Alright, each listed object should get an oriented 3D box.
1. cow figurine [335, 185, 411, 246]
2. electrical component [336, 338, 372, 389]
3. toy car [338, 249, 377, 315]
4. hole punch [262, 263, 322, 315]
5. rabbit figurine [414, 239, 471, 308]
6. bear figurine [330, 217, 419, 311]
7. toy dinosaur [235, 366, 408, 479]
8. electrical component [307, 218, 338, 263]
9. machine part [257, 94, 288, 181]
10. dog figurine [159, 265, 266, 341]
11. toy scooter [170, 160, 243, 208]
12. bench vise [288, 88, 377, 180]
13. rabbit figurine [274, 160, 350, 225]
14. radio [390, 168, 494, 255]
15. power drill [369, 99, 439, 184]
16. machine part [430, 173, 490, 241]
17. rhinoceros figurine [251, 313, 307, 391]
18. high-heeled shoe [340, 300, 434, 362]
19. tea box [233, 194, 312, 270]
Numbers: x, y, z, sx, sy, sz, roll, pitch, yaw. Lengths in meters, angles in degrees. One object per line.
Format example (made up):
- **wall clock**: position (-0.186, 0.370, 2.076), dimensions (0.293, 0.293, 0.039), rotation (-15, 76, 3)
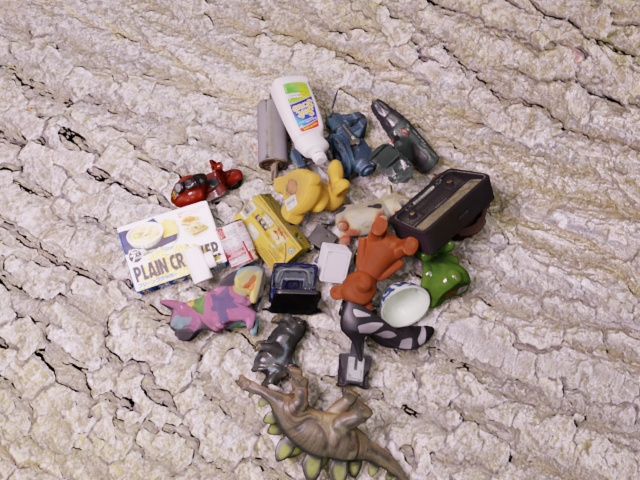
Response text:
- **cow figurine**: position (0.133, -0.065, 1.315), dimensions (0.195, 0.085, 0.127), rotation (-13, 40, 4)
- **electrical component**: position (0.078, 0.279, 1.235), dimensions (0.075, 0.047, 0.119), rotation (5, 74, -5)
- **toy car**: position (0.108, 0.107, 1.285), dimensions (0.089, 0.053, 0.202), rotation (13, 77, 9)
- **hole punch**: position (-0.060, 0.114, 1.236), dimensions (0.142, 0.115, 0.092), rotation (1, 54, -15)
- **rabbit figurine**: position (0.268, 0.055, 1.280), dimensions (0.121, 0.159, 0.170), rotation (-28, 63, -3)
- **bear figurine**: position (0.115, 0.065, 1.206), dimensions (0.120, 0.132, 0.196), rotation (35, 74, 1)
- **toy dinosaur**: position (0.024, 0.415, 1.150), dimensions (0.471, 0.105, 0.198), rotation (27, 92, -5)
- **electrical component**: position (-0.001, -0.005, 1.310), dimensions (0.078, 0.045, 0.102), rotation (39, 75, 7)
- **machine part**: position (-0.120, -0.265, 1.357), dimensions (0.079, 0.079, 0.243), rotation (-2, 74, -7)
- **dog figurine**: position (-0.242, 0.139, 1.215), dimensions (0.219, 0.108, 0.191), rotation (8, 74, -1)
- **toy scooter**: position (-0.272, -0.137, 1.274), dimensions (0.184, 0.135, 0.075), rotation (-23, 79, -10)
- **bench vise**: position (0.023, -0.233, 1.343), dimensions (0.241, 0.128, 0.223), rotation (-23, 75, -16)
- **rabbit figurine**: position (-0.001, -0.120, 1.284), dimensions (0.173, 0.162, 0.122), rotation (13, 46, -47)
- **radio**: position (0.282, -0.073, 1.248), dimensions (0.229, 0.131, 0.073), rotation (-38, 124, -19)
- **power drill**: position (0.188, -0.239, 1.340), dimensions (0.232, 0.086, 0.207), rotation (42, 33, -7)
- **machine part**: position (0.340, -0.085, 1.363), dimensions (0.179, 0.056, 0.179), rotation (1, 73, -5)
- **rhinoceros figurine**: position (-0.095, 0.256, 1.217), dimensions (0.112, 0.073, 0.190), rotation (29, 71, -8)
- **high-heeled shoe**: position (0.155, 0.182, 1.218), dimensions (0.249, 0.086, 0.145), rotation (-13, 98, -31)
- **tea box**: position (-0.113, -0.017, 1.272), dimensions (0.098, 0.068, 0.169), rotation (-40, 81, 19)
